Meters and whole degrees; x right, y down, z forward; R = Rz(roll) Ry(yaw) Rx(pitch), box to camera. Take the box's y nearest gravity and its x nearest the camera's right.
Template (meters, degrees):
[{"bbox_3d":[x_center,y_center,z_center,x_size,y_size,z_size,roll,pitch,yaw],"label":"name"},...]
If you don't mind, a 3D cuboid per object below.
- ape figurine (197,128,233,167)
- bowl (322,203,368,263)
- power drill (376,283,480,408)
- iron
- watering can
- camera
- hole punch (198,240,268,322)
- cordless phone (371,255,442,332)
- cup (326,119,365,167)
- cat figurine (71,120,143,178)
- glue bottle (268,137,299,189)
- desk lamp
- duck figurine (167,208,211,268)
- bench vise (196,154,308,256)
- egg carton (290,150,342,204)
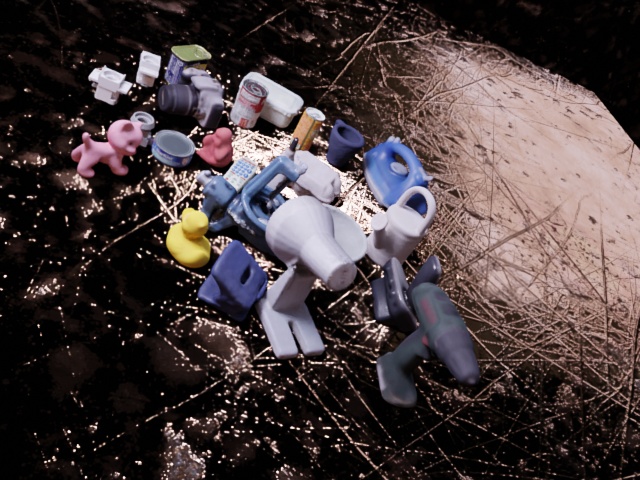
[{"bbox_3d":[-0.219,-0.206,1.244,0.076,0.092,0.077,14,41,-23],"label":"ape figurine"},{"bbox_3d":[0.011,0.004,1.190,0.168,0.074,0.167,20,39,-17],"label":"bowl"},{"bbox_3d":[0.183,0.197,0.988,0.076,0.208,0.229,16,40,-21],"label":"power drill"},{"bbox_3d":[0.199,-0.186,1.481,0.119,0.141,0.257,0,48,-35],"label":"iron"},{"bbox_3d":[0.181,-0.031,1.251,0.101,0.194,0.173,43,38,13],"label":"watering can"},{"bbox_3d":[-0.303,-0.341,1.327,0.137,0.100,0.143,-5,51,-39],"label":"camera"},{"bbox_3d":[-0.141,0.069,0.995,0.101,0.091,0.109,30,37,-4],"label":"hole punch"},{"bbox_3d":[0.185,0.079,1.140,0.094,0.185,0.147,14,41,-22],"label":"cordless phone"},{"bbox_3d":[0.051,-0.246,1.480,0.092,0.095,0.117,3,46,-33],"label":"cup"},{"bbox_3d":[-0.389,-0.184,1.076,0.128,0.117,0.067,-13,56,-44],"label":"cat figurine"},{"bbox_3d":[-0.082,-0.149,1.211,0.037,0.173,0.078,30,37,-3],"label":"glue bottle"},{"bbox_3d":[-0.025,0.061,0.986,0.118,0.213,0.203,-1,48,-36],"label":"desk lamp"},{"bbox_3d":[-0.226,-0.010,1.026,0.078,0.086,0.104,-3,50,-38],"label":"duck figurine"},{"bbox_3d":[-0.125,-0.081,1.066,0.208,0.219,0.121,17,40,-20],"label":"bench vise"},{"bbox_3d":[-0.023,-0.142,1.333,0.150,0.069,0.107,36,37,4],"label":"egg carton"}]
